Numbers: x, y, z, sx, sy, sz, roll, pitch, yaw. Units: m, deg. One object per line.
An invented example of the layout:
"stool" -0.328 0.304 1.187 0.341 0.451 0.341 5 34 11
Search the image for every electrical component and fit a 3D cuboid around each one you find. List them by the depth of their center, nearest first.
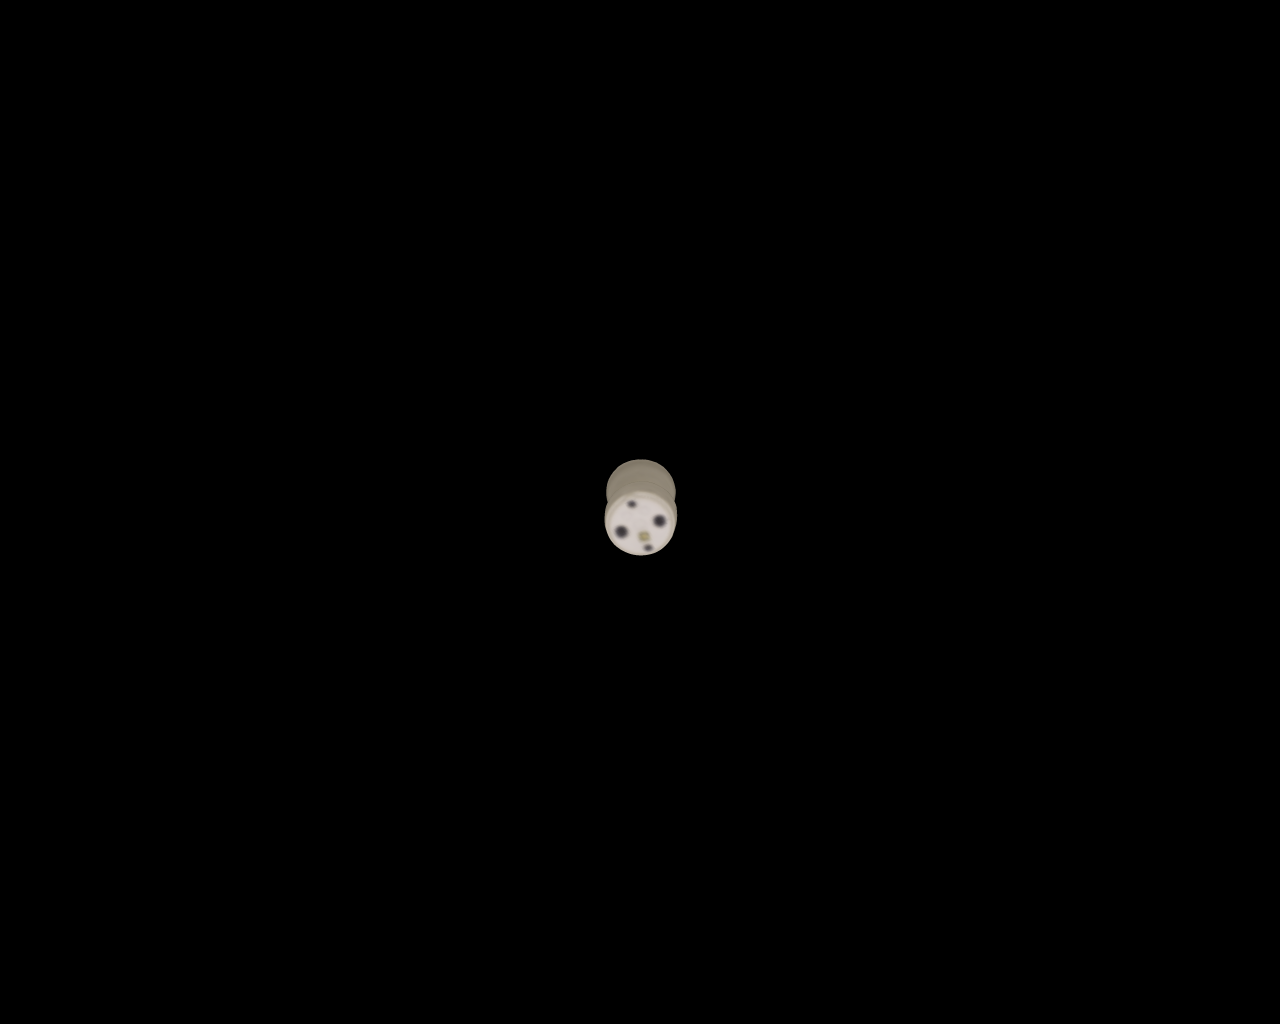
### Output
"electrical component" 0.001 -0.003 0.650 0.045 0.044 0.055 0 23 0
